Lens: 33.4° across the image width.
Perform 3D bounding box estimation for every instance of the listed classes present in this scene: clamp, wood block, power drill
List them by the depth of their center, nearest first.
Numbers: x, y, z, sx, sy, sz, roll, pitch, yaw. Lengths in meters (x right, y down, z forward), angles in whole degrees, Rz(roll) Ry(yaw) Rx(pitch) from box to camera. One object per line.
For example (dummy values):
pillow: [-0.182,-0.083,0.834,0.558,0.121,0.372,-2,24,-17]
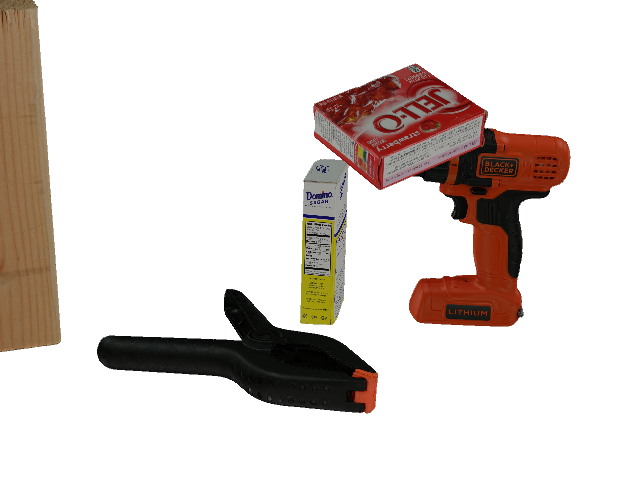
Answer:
wood block: [-0.212,-0.042,0.639,0.090,0.206,0.090,-6,24,-20]
clamp: [-0.043,0.085,0.832,0.210,0.036,0.164,12,20,26]
power drill: [0.127,-0.014,0.983,0.184,0.188,0.057,4,26,0]

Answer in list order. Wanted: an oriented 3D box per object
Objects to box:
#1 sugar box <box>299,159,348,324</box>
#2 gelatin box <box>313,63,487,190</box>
sugar box: [0.004,0.001,1.244,0.048,0.176,0.093,2,20,9]
gelatin box: [0.051,-0.076,0.691,0.089,0.030,0.073,-25,46,-25]
